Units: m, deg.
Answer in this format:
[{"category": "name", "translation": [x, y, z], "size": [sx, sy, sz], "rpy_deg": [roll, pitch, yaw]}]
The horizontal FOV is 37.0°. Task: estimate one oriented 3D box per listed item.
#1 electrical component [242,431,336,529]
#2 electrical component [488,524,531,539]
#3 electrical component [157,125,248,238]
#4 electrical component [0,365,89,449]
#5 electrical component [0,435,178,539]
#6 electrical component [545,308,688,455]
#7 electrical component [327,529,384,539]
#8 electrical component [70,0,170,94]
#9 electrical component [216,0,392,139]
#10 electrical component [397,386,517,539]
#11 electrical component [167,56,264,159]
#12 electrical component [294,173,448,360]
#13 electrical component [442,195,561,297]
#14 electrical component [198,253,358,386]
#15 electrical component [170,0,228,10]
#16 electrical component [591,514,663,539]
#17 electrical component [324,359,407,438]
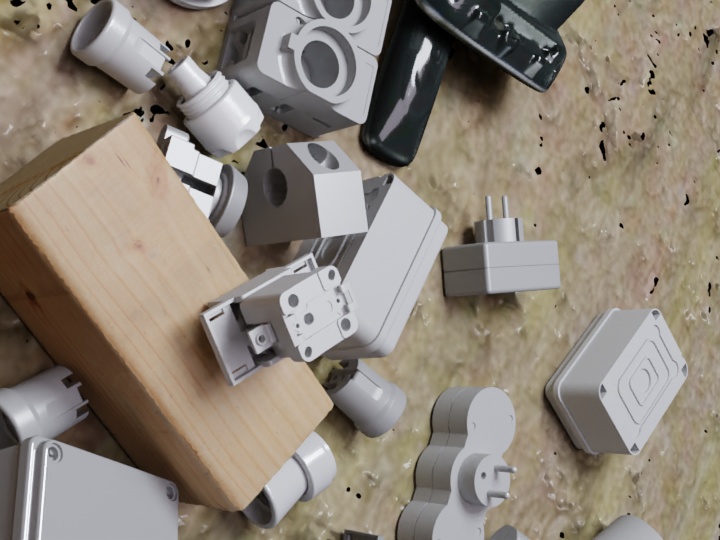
[{"category": "electrical component", "translation": [-0.049, 0.131, 0.684], "size": [0.055, 0.045, 0.045], "rpy_deg": [-29, 105, -38]}, {"category": "electrical component", "translation": [0.123, 0.227, 0.820], "size": [0.081, 0.043, 0.043], "rpy_deg": [40, 62, -30]}, {"category": "electrical component", "translation": [-0.103, -0.048, 0.655], "size": [0.055, 0.048, 0.066], "rpy_deg": [22, 72, -29]}, {"category": "electrical component", "translation": [-0.177, 0.077, 0.585], "size": [0.046, 0.040, 0.040], "rpy_deg": [-31, 106, -44]}, {"category": "electrical component", "translation": [-0.149, 0.154, 0.555], "size": [0.109, 0.056, 0.108], "rpy_deg": [36, 42, -50]}, {"category": "electrical component", "translation": [0.215, 0.092, 0.901], "size": [0.113, 0.057, 0.078], "rpy_deg": [-46, 115, -33]}, {"category": "electrical component", "translation": [-0.013, 0.212, 0.707], "size": [0.064, 0.042, 0.081], "rpy_deg": [13, 77, -31]}, {"category": "electrical component", "translation": [-0.140, -0.131, 0.635], "size": [0.046, 0.040, 0.040], "rpy_deg": [35, 64, -39]}, {"category": "electrical component", "translation": [-0.029, -0.177, 0.717], "size": [0.089, 0.062, 0.150], "rpy_deg": [23, 72, -36]}, {"category": "electrical component", "translation": [0.082, 0.150, 0.773], "size": [0.052, 0.074, 0.138], "rpy_deg": [33, 66, -33]}, {"category": "electrical component", "translation": [-0.093, -0.104, 0.669], "size": [0.062, 0.043, 0.043], "rpy_deg": [49, 58, -24]}, {"category": "electrical component", "translation": [0.000, 0.000, 0.715], "size": [0.057, 0.078, 0.113], "rpy_deg": [40, 62, -27]}, {"category": "electrical component", "translation": [0.108, -0.020, 0.827], "size": [0.083, 0.047, 0.075], "rpy_deg": [-3, 88, -40]}, {"category": "electrical component", "translation": [-0.039, 0.025, 0.570], "size": [0.081, 0.064, 0.042], "rpy_deg": [-32, 107, -39]}, {"category": "electrical component", "translation": [-0.096, -0.207, 0.671], "size": [0.080, 0.051, 0.080], "rpy_deg": [4, 83, -40]}, {"category": "electrical component", "translation": [0.221, 0.253, 0.868], "size": [0.064, 0.099, 0.099], "rpy_deg": [-20, 99, -33]}, {"category": "electrical component", "translation": [0.002, 0.086, 0.735], "size": [0.046, 0.040, 0.040], "rpy_deg": [43, 61, -22]}]
